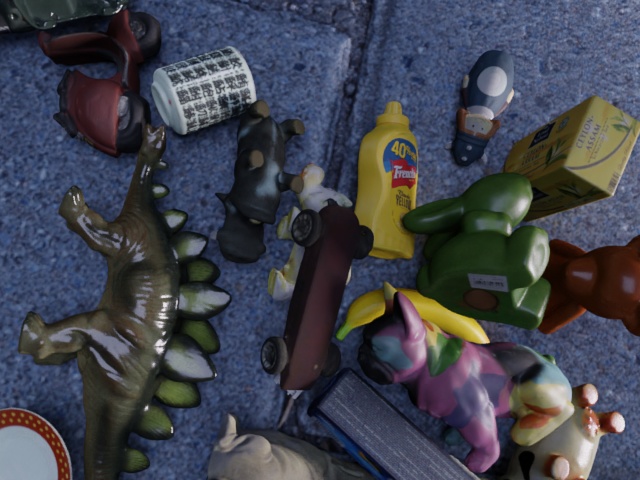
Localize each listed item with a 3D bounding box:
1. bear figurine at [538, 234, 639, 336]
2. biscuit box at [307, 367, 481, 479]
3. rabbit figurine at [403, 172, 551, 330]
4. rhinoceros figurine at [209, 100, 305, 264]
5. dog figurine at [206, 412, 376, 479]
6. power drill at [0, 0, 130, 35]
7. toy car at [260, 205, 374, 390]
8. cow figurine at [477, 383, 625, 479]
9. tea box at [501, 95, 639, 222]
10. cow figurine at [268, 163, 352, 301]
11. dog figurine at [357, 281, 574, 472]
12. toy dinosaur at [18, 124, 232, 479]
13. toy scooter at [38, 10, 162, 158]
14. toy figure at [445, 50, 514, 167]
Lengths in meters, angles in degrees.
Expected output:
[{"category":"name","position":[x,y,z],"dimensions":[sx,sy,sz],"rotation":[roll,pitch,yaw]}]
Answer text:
[{"category":"bear figurine","position":[0.275,0.048,0.610],"dimensions":[0.132,0.196,0.120],"rotation":[11,83,-6]},{"category":"biscuit box","position":[0.081,0.227,0.578],"dimensions":[0.203,0.059,0.063],"rotation":[41,61,9]},{"category":"rabbit figurine","position":[0.181,0.000,0.596],"dimensions":[0.121,0.159,0.170],"rotation":[55,45,-36]},{"category":"rhinoceros figurine","position":[-0.078,-0.067,0.619],"dimensions":[0.073,0.112,0.190],"rotation":[22,63,-35]},{"category":"dog figurine","position":[-0.021,0.257,0.550],"dimensions":[0.191,0.172,0.121],"rotation":[13,91,0]},{"category":"power drill","position":[-0.302,-0.256,0.567],"dimensions":[0.232,0.207,0.085],"rotation":[-27,113,-27]},{"category":"toy car","position":[-0.006,0.061,0.576],"dimensions":[0.089,0.053,0.202],"rotation":[12,95,-40]},{"category":"cow figurine","position":[0.255,0.264,0.623],"dimensions":[0.085,0.127,0.195],"rotation":[40,63,-2]},{"category":"tea box","position":[0.285,-0.089,0.645],"dimensions":[0.068,0.169,0.098],"rotation":[28,77,-4]},{"category":"cow figurine","position":[-0.001,-0.003,0.639],"dimensions":[0.098,0.068,0.167],"rotation":[15,83,-12]},{"category":"dog figurine","position":[0.152,0.130,0.598],"dimensions":[0.191,0.108,0.219],"rotation":[-32,97,1]},{"category":"toy dinosaur","position":[-0.205,0.106,0.576],"dimensions":[0.199,0.105,0.471],"rotation":[12,85,-11]},{"category":"toy scooter","position":[-0.262,-0.186,0.623],"dimensions":[0.135,0.075,0.184],"rotation":[5,78,-8]},{"category":"toy figure","position":[0.210,-0.171,0.705],"dimensions":[0.064,0.057,0.154],"rotation":[13,79,33]}]
